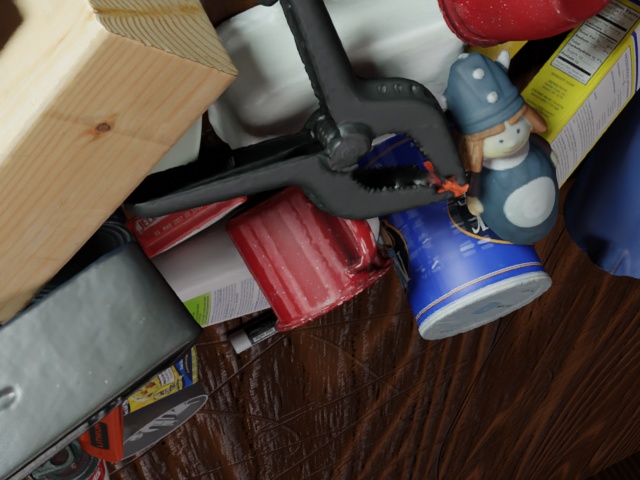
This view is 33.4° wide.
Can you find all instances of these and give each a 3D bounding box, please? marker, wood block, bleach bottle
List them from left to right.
[{"bbox_3d":[-0.150,-0.054,0.543,0.206,0.090,0.090,-43,150,25],"label":"wood block"},{"bbox_3d":[-0.084,0.025,0.785,0.250,0.068,0.103,-18,151,-17],"label":"bleach bottle"},{"bbox_3d":[-0.026,0.066,0.967,0.121,0.020,0.020,-28,154,-4],"label":"marker"}]

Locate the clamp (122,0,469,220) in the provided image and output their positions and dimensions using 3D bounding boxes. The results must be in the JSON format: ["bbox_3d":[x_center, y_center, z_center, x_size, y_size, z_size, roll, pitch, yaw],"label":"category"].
[{"bbox_3d":[0.000,-0.053,0.605,0.209,0.036,0.165,24,115,-42],"label":"clamp"}]

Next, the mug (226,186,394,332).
[{"bbox_3d":[-0.005,0.001,0.704,0.093,0.081,0.117,-34,-173,-28],"label":"mug"}]

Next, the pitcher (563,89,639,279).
[{"bbox_3d":[0.313,-0.090,0.933,0.145,0.149,0.243,-6,146,-10],"label":"pitcher"}]

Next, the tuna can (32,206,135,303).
[{"bbox_3d":[-0.164,0.003,0.693,0.086,0.034,0.086,-24,154,-13],"label":"tuna can"}]

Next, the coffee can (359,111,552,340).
[{"bbox_3d":[0.096,-0.010,0.796,0.102,0.140,0.103,-20,163,-7],"label":"coffee can"}]

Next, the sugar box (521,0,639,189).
[{"bbox_3d":[0.197,-0.118,0.775,0.176,0.048,0.093,-53,155,-7],"label":"sugar box"}]

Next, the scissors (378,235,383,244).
[{"bbox_3d":[0.058,-0.019,0.904,0.201,0.016,0.096,-29,153,-2],"label":"scissors"}]

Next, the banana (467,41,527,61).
[{"bbox_3d":[0.161,-0.158,0.712,0.198,0.037,0.069,-27,110,10],"label":"banana"}]

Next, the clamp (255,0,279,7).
[{"bbox_3d":[0.027,-0.192,0.533,0.120,0.039,0.172,-19,152,-23],"label":"clamp"}]

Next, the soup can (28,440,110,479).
[{"bbox_3d":[-0.226,0.208,0.959,0.068,0.068,0.102,-21,154,-17],"label":"soup can"}]

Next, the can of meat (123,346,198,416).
[{"bbox_3d":[-0.146,0.096,0.854,0.083,0.057,0.102,-23,154,-18],"label":"can of meat"}]

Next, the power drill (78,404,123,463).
[{"bbox_3d":[-0.234,0.126,0.752,0.187,0.057,0.184,-2,144,-10],"label":"power drill"}]

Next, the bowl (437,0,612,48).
[{"bbox_3d":[0.137,-0.174,0.596,0.161,0.055,0.162,-31,140,-31],"label":"bowl"}]

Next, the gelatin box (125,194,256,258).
[{"bbox_3d":[-0.083,-0.021,0.701,0.073,0.030,0.089,-31,-178,4],"label":"gelatin box"}]
